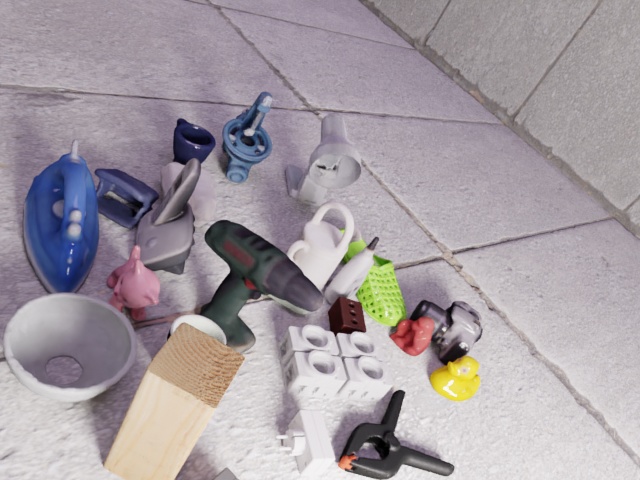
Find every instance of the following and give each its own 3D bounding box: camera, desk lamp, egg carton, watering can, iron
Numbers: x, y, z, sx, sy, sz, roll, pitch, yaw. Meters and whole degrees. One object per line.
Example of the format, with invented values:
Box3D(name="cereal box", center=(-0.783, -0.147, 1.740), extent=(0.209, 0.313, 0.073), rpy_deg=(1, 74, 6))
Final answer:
Box3D(name="camera", center=(0.269, 0.173, 1.218), extent=(0.137, 0.100, 0.143), rpy_deg=(34, 33, 3))
Box3D(name="desk lamp", center=(0.006, -0.182, 1.366), extent=(0.118, 0.213, 0.203), rpy_deg=(15, 37, -24))
Box3D(name="egg carton", center=(-0.268, -0.094, 1.161), extent=(0.107, 0.069, 0.150), rpy_deg=(9, 39, -30))
Box3D(name="watering can", center=(0.009, 0.003, 1.144), extent=(0.101, 0.194, 0.173), rpy_deg=(37, 33, 9))
Box3D(name="iron", center=(-0.400, -0.040, 0.916), extent=(0.119, 0.141, 0.257), rpy_deg=(7, 40, -32))

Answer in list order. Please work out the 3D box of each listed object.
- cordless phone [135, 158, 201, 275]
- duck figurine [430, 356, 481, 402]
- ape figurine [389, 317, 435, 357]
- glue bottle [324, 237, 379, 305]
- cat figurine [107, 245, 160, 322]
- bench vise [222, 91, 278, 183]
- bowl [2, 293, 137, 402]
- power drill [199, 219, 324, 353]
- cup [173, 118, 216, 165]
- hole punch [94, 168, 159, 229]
Box3D(name="cordless phone", center=(-0.254, -0.044, 1.000), extent=(0.094, 0.185, 0.147), rpy_deg=(12, 38, -27))
Box3D(name="duck figurine", center=(0.279, 0.263, 1.121), extent=(0.105, 0.086, 0.077), rpy_deg=(14, 37, -25))
Box3D(name="ape figurine", center=(0.195, 0.187, 1.147), extent=(0.076, 0.092, 0.077), rpy_deg=(21, 34, -16))
Box3D(name="glue bottle", center=(0.074, 0.058, 1.144), extent=(0.078, 0.173, 0.037), rpy_deg=(-16, 55, -49))
Box3D(name="cat figurine", center=(-0.287, 0.065, 0.893), extent=(0.067, 0.117, 0.127), rpy_deg=(10, 38, -29))
Box3D(name="bench vise", center=(-0.172, -0.269, 1.330), extent=(0.122, 0.219, 0.207), rpy_deg=(5, 41, -34))
Box3D(name="bowl", center=(-0.338, 0.155, 0.772), extent=(0.168, 0.074, 0.167), rpy_deg=(21, 34, -15))
Box3D(name="power drill", center=(-0.113, 0.086, 0.924), extent=(0.229, 0.208, 0.076), rpy_deg=(44, 35, 18))
Box3D(name="cup", center=(-0.293, -0.203, 1.259), extent=(0.092, 0.095, 0.117), rpy_deg=(-11, 52, -46))
Box3D(name="hole punch", center=(-0.362, -0.093, 1.064), extent=(0.108, 0.091, 0.101), rpy_deg=(30, 33, -2))
